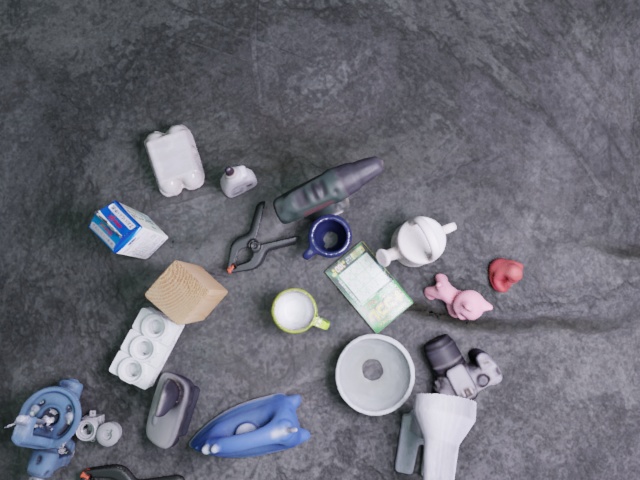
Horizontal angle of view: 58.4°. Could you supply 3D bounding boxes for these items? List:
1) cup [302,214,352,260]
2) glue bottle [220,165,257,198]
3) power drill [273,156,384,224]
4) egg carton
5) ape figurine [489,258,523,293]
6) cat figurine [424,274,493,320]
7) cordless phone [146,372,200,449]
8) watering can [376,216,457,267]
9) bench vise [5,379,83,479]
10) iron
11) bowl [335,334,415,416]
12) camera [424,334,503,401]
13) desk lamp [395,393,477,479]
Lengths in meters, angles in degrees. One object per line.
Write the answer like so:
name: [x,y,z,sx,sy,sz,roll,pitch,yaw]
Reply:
cup: [0.011,0.004,1.231,0.118,0.095,0.091,-41,86,-4]
glue bottle: [-0.178,-0.131,1.202,0.078,0.173,0.037,-26,85,-2]
power drill: [0.017,-0.097,1.183,0.229,0.208,0.075,-25,85,-3]
egg carton: [-0.317,-0.175,1.257,0.107,0.069,0.150,-20,85,-2]
ape figurine: [0.405,0.072,1.230,0.078,0.092,0.076,-27,85,-3]
cat figurine: [0.293,0.125,1.211,0.128,0.117,0.067,35,85,3]
cordless phone: [-0.314,0.350,1.150,0.094,0.185,0.148,12,85,1]
watering can: [0.202,0.007,1.183,0.101,0.194,0.173,44,86,4]
bench vise: [-0.537,0.391,1.127,0.121,0.219,0.207,-6,85,-1]
iron: [-0.155,0.402,1.169,0.258,0.141,0.119,-15,85,-2]
bowl: [0.114,0.282,1.216,0.167,0.074,0.167,0,85,0]
camera: [0.292,0.264,1.207,0.143,0.101,0.137,-28,85,-3]
desk lamp: [0.229,0.395,1.137,0.118,0.213,0.203,9,85,1]
